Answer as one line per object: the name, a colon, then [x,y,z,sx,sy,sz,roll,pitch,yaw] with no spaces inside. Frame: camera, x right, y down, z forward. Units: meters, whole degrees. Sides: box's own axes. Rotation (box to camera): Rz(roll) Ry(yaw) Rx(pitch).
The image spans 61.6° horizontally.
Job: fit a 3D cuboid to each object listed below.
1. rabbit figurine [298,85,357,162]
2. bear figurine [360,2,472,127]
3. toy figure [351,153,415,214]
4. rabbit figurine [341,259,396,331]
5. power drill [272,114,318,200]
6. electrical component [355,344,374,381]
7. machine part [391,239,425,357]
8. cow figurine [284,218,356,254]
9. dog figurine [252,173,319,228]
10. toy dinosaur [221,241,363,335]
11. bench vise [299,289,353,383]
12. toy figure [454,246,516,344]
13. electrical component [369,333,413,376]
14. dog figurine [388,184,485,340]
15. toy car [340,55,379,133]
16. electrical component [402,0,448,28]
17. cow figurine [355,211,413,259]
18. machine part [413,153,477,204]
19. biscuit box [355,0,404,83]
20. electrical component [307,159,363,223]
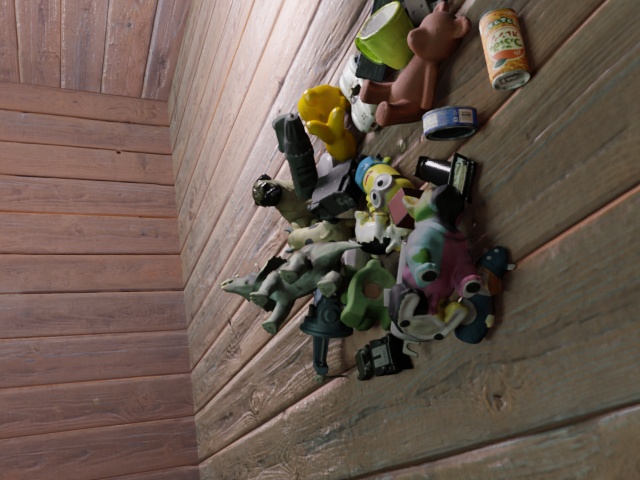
rabbit figurine: [0.031,-0.257,1.202,0.173,0.122,0.162,65,-171,2]
bear figurine: [0.164,-0.300,0.918,0.195,0.132,0.120,107,149,-42]
toy figure: [0.123,-0.114,1.050,0.180,0.089,0.082,-119,24,-61]
rabbit figurine: [0.086,0.120,1.085,0.170,0.121,0.159,108,157,-62]
power drill: [-0.056,-0.225,1.267,0.207,0.086,0.231,-121,13,-52]
electrical component: [0.095,0.265,1.154,0.094,0.021,0.063,110,152,-53]
machine part: [0.171,0.087,0.943,0.079,0.079,0.243,-152,65,-62]
cow figurine: [-0.003,-0.004,1.254,0.195,0.127,0.085,-16,72,61]
dog figurine: [-0.096,-0.091,1.379,0.121,0.190,0.172,-116,35,-44]
toy dinosaur: [-0.036,0.069,1.141,0.405,0.131,0.192,-29,21,31]
bench vise: [0.007,0.200,1.231,0.224,0.129,0.240,-157,71,-73]
toy figure: [0.246,0.082,0.814,0.064,0.058,0.154,20,110,23]
electrical component: [0.130,0.229,1.061,0.119,0.048,0.075,-35,58,58]
dog figurine: [0.171,0.021,0.839,0.219,0.108,0.191,-87,14,-50]
toy car: [0.087,-0.316,1.156,0.073,0.056,0.202,121,141,-47]
electrical component: [0.189,-0.432,0.966,0.078,0.045,0.102,64,154,2]
cow figurine: [0.128,-0.005,1.045,0.167,0.068,0.098,-162,75,-63]
machine part: [0.213,-0.110,0.910,0.139,0.039,0.084,30,124,59]
biscuit box: [0.122,-0.416,1.060,0.059,0.063,0.202,-73,-2,-63]
electrical component: [0.041,-0.114,1.176,0.115,0.058,0.134,-25,33,38]
